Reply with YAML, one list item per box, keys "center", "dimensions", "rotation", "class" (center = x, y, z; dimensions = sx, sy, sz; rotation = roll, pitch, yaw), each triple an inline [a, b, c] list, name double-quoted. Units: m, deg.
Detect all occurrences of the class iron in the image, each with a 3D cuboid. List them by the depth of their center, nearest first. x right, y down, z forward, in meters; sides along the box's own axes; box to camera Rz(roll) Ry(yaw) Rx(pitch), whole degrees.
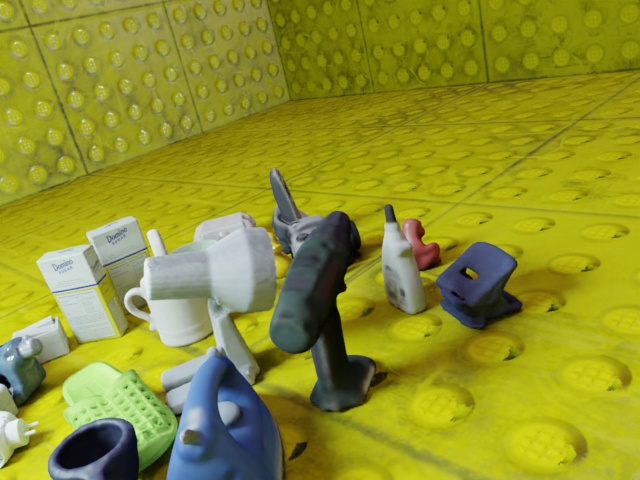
- center: [-0.113, 0.196, 0.641]
  dimensions: [0.118, 0.142, 0.258]
  rotation: [-13, 21, 1]
  class: "iron"

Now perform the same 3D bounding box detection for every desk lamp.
- center: [-0.146, 0.102, 0.799]
  dimensions: [0.203, 0.214, 0.117]
  rotation: [-20, 22, -17]
  class: "desk lamp"

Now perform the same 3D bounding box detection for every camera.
- center: [0.010, 0.004, 1.105]
  dimensions: [0.137, 0.101, 0.143]
  rotation: [-17, 22, -9]
  class: "camera"

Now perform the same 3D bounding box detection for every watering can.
- center: [-0.241, 0.069, 0.965]
  dimensions: [0.173, 0.194, 0.100]
  rotation: [-28, 25, -32]
  class: "watering can"

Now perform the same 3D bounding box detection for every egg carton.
- center: [-0.217, -0.011, 1.322]
  dimensions: [0.150, 0.069, 0.107]
  rotation: [-15, 21, -4]
  class: "egg carton"

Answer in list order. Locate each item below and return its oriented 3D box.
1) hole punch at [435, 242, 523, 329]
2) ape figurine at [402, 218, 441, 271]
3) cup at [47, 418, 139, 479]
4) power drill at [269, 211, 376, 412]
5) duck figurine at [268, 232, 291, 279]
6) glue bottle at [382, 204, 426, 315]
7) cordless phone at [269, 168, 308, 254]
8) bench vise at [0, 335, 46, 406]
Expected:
- center: [0.228, 0.063, 0.837]
  dimensions: [0.101, 0.091, 0.108]
  rotation: [-19, 22, -14]
  class: "hole punch"
- center: [0.170, 0.004, 1.020]
  dimensions: [0.076, 0.092, 0.077]
  rotation: [-21, 23, -18]
  class: "ape figurine"
- center: [-0.228, 0.261, 0.613]
  dimensions: [0.092, 0.095, 0.117]
  rotation: [-22, 23, -20]
  class: "cup"
- center: [0.011, 0.096, 0.726]
  dimensions: [0.075, 0.209, 0.230]
  rotation: [-5, 23, 21]
  class: "power drill"
- center: [-0.103, 0.024, 1.144]
  dimensions: [0.078, 0.086, 0.104]
  rotation: [-27, 25, -30]
  class: "duck figurine"
- center: [0.121, 0.026, 0.882]
  dimensions: [0.037, 0.173, 0.078]
  rotation: [-22, 23, -20]
  class: "glue bottle"
- center: [-0.066, -0.076, 1.234]
  dimensions: [0.094, 0.185, 0.147]
  rotation: [-14, 21, 0]
  class: "cordless phone"
- center: [-0.539, 0.154, 0.896]
  dimensions: [0.207, 0.220, 0.121]
  rotation: [-16, 21, -6]
  class: "bench vise"
